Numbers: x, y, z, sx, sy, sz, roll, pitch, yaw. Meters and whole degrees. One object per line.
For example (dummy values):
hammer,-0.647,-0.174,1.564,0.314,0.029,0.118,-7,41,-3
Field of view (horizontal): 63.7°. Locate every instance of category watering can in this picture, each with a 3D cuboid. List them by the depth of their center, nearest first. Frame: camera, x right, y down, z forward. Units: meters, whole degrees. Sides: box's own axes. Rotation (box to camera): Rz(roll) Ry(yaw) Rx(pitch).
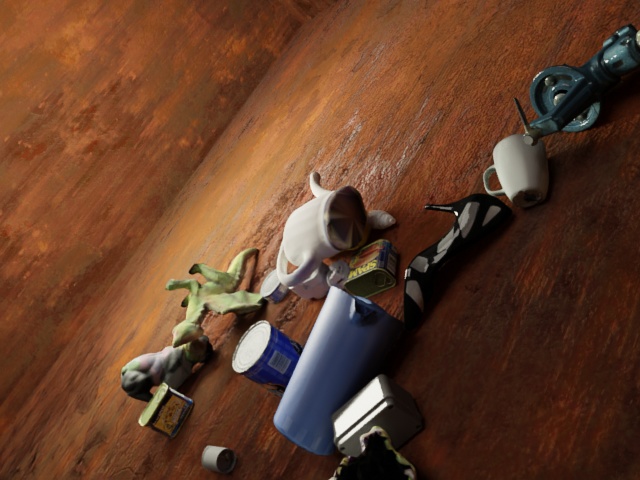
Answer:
watering can,0.003,-0.057,1.124,0.103,0.356,0.222,38,-41,-28

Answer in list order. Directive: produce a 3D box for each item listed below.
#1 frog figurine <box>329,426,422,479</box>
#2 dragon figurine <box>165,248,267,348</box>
frog figurine,0.059,0.341,0.661,0.123,0.156,0.140,17,28,7
dragon figurine,-0.238,0.139,1.353,0.244,0.119,0.417,20,40,34
